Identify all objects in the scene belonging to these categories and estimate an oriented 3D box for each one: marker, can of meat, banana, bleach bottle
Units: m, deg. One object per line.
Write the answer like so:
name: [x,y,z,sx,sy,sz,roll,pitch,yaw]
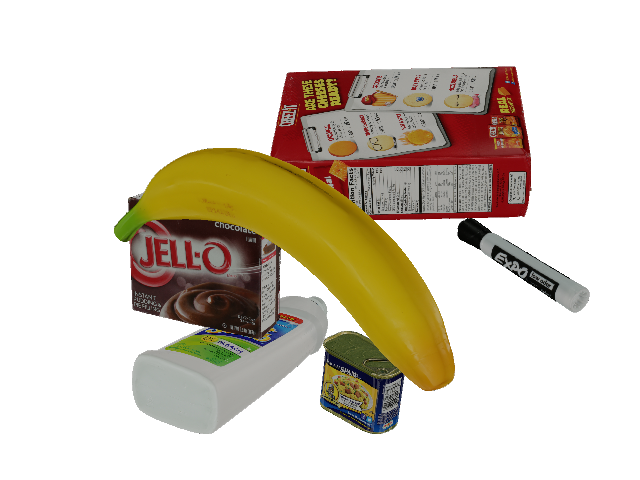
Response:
marker: [0.141,0.015,0.762,0.020,0.020,0.121,0,26,-39]
can of meat: [0.048,0.165,1.234,0.102,0.084,0.057,25,30,36]
banana: [-0.014,0.000,0.507,0.198,0.070,0.037,25,23,29]
bleach bottle: [-0.073,0.108,1.079,0.103,0.068,0.250,15,24,26]

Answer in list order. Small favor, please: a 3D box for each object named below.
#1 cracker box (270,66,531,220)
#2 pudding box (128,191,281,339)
cracker box: [0.071,-0.086,0.940,0.214,0.072,0.164,-1,35,6]
pudding box: [-0.085,0.015,0.779,0.114,0.090,0.039,10,24,21]
